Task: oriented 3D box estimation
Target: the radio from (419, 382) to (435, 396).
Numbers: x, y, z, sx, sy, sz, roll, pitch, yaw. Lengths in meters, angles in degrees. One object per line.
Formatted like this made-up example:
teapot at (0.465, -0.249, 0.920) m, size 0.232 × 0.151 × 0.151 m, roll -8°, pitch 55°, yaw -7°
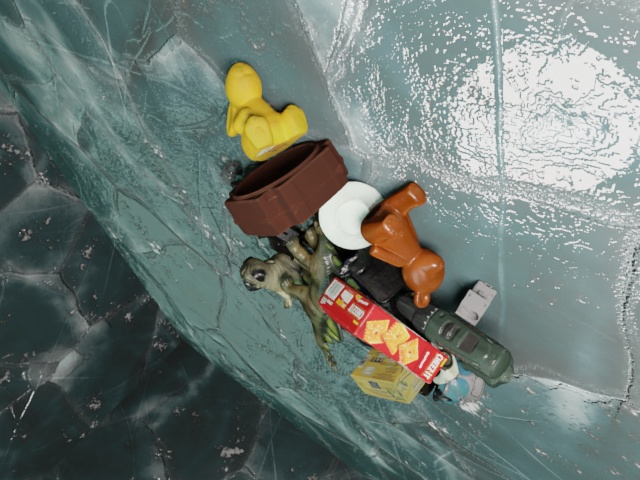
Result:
radio at (0.220, 0.272, 1.285) m, size 0.131 × 0.073 × 0.229 m, roll 27°, pitch 150°, yaw 32°

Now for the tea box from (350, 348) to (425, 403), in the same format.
tea box at (0.161, 0.306, 1.231) m, size 0.068 × 0.098 × 0.170 m, roll 53°, pitch 153°, yaw -15°

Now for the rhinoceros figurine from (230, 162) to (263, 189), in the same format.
rhinoceros figurine at (-0.161, -0.116, 1.266) m, size 0.112 × 0.073 × 0.190 m, roll 44°, pitch 154°, yaw -2°

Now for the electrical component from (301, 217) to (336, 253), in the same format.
electrical component at (-0.002, -0.004, 1.231) m, size 0.078 × 0.045 × 0.102 m, roll 35°, pitch 153°, yaw 22°

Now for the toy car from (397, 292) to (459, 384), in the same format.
toy car at (0.224, 0.205, 1.137) m, size 0.073 × 0.056 × 0.202 m, roll -48°, pitch 59°, yaw 52°

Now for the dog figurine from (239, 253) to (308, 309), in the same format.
dog figurine at (-0.117, 0.062, 1.332) m, size 0.190 × 0.121 × 0.172 m, roll 35°, pitch -158°, yaw -39°

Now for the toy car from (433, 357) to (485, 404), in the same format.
toy car at (0.313, 0.323, 1.199) m, size 0.103 × 0.109 × 0.161 m, roll 16°, pitch 155°, yaw 14°

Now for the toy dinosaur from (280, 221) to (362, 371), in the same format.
toy dinosaur at (0.008, 0.130, 1.193) m, size 0.199 × 0.105 × 0.470 m, roll 42°, pitch 151°, yaw 29°

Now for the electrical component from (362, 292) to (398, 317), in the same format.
electrical component at (0.112, 0.132, 1.202) m, size 0.134 × 0.058 × 0.115 m, roll 146°, pitch 112°, yaw -64°

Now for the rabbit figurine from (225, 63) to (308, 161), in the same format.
rabbit figurine at (-0.119, -0.242, 1.004) m, size 0.173 × 0.122 × 0.162 m, roll 62°, pitch 162°, yaw -5°

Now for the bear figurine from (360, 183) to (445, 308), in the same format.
bear figurine at (0.164, 0.017, 0.937) m, size 0.195 × 0.120 × 0.132 m, roll 47°, pitch 151°, yaw -9°

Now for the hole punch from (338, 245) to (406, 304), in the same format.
hole punch at (0.117, 0.054, 1.058) m, size 0.116 × 0.142 × 0.092 m, roll 48°, pitch 177°, yaw 6°

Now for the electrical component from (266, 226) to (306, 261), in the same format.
electrical component at (-0.090, -0.009, 1.325) m, size 0.119 × 0.075 × 0.047 m, roll 33°, pitch 153°, yaw 28°

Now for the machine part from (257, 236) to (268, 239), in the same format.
machine part at (-0.101, -0.052, 1.253) m, size 0.139 × 0.039 × 0.084 m, roll -37°, pitch 106°, yaw 26°

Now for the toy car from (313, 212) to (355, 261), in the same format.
toy car at (0.042, -0.021, 1.133) m, size 0.202 × 0.053 × 0.089 m, roll 53°, pitch 158°, yaw -8°

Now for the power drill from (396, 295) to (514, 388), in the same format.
power drill at (0.269, 0.191, 1.016) m, size 0.232 × 0.086 × 0.207 m, roll 30°, pitch 168°, yaw 47°

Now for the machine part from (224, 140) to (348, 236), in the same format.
machine part at (-0.064, -0.099, 0.999) m, size 0.202 × 0.201 × 0.087 m, roll 4°, pitch 131°, yaw 54°

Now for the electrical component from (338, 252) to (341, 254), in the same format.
electrical component at (0.052, 0.056, 1.248) m, size 0.063 × 0.021 × 0.094 m, roll 19°, pitch 153°, yaw -4°
